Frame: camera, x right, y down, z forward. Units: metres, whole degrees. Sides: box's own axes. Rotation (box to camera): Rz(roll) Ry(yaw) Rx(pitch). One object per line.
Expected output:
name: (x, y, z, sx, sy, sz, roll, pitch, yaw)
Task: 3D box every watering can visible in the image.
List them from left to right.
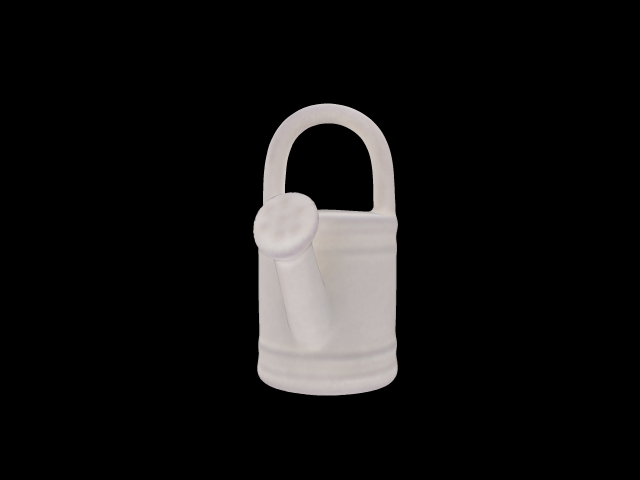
watering can: (0.006, 0.001, 0.399, 0.101, 0.194, 0.173, 0, 4, -5)
